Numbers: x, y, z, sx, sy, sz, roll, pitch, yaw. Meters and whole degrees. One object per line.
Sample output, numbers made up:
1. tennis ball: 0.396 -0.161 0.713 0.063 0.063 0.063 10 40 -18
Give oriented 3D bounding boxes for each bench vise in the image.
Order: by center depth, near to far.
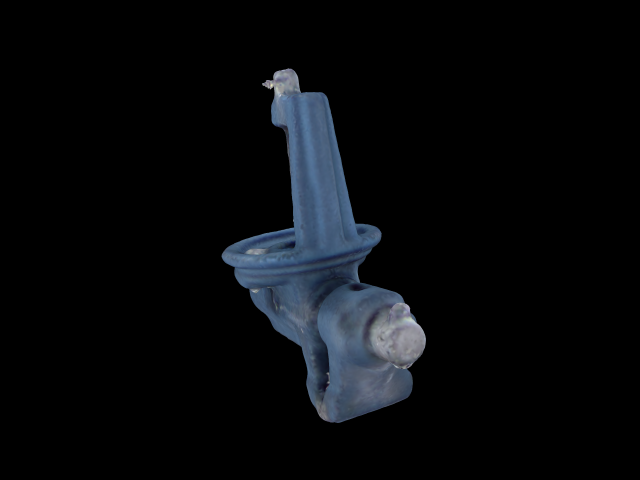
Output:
1. bench vise: 0.012 -0.002 0.408 0.206 0.220 0.122 22 33 40
